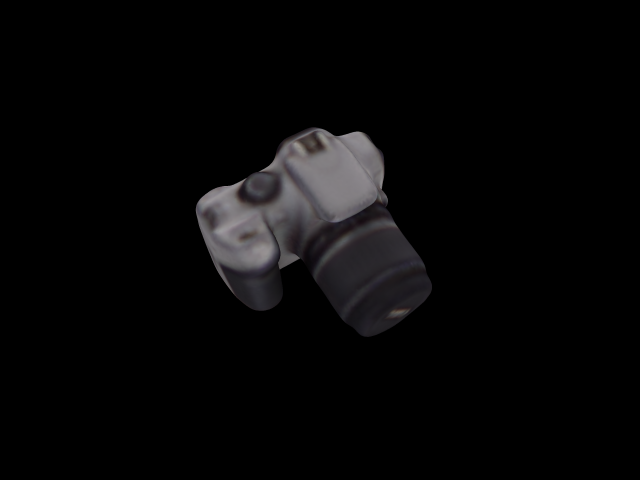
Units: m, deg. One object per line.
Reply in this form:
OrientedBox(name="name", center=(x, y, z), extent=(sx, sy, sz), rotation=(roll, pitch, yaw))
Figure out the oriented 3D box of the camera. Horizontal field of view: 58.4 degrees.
OrientedBox(name="camera", center=(0.004, 0.001, 0.400), extent=(0.143, 0.101, 0.136), rotation=(-29, 66, -14))
